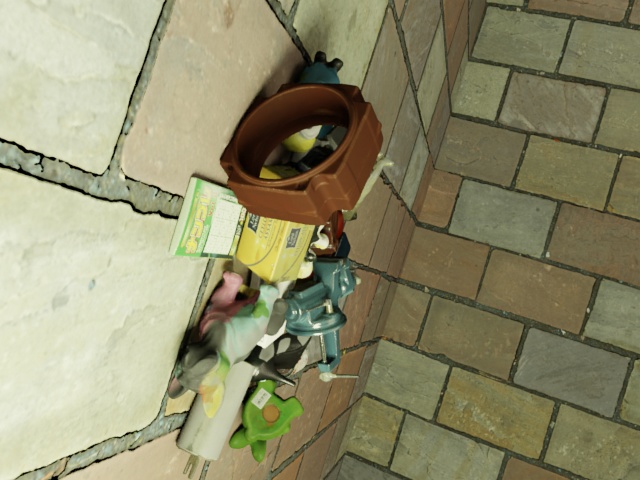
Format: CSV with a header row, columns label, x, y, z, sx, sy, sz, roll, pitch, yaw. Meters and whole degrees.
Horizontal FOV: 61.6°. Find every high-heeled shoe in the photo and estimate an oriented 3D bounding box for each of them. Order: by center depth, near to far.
label,x,y,z,sx,sy,sz,roll,pitch,yaw
high-heeled shoe,-0.099,0.207,1.097,0.086,0.145,0.249,-59,-173,23

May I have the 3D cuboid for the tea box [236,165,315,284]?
label,x,y,z,sx,sy,sz,roll,pitch,yaw
tea box,-0.065,-0.026,0.869,0.068,0.098,0.169,-7,121,-48

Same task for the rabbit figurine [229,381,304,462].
label,x,y,z,sx,sy,sz,roll,pitch,yaw
rabbit figurine,-0.117,0.398,1.175,0.159,0.121,0.170,-61,175,-24

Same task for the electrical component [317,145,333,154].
label,x,y,z,sx,sy,sz,roll,pitch,yaw
electrical component,0.014,-0.172,1.109,0.094,0.063,0.021,-47,150,-53

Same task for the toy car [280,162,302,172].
label,x,y,z,sx,sy,sz,roll,pitch,yaw
toy car,-0.064,-0.051,0.995,0.201,0.053,0.089,86,22,-43

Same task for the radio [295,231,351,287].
label,x,y,z,sx,sy,sz,roll,pitch,yaw
radio,0.000,0.089,1.314,0.131,0.073,0.229,53,57,-71

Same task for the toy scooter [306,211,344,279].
label,x,y,z,sx,sy,sz,roll,pitch,yaw
toy scooter,-0.002,-0.004,1.198,0.135,0.075,0.184,64,48,-75

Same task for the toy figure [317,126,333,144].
label,x,y,z,sx,sy,sz,roll,pitch,yaw
toy figure,0.010,-0.221,1.046,0.154,0.064,0.057,-12,109,-70

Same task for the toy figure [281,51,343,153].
label,x,y,z,sx,sy,sz,roll,pitch,yaw
toy figure,-0.015,-0.234,0.929,0.089,0.082,0.180,72,35,-63

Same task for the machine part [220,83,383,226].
label,x,y,z,sx,sy,sz,roll,pitch,yaw
machine part,-0.027,-0.129,0.769,0.201,0.202,0.087,-65,150,-24

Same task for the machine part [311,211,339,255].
label,x,y,z,sx,sy,sz,roll,pitch,yaw
machine part,0.008,-0.059,1.070,0.179,0.056,0.179,0,91,-83

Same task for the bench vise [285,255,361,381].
label,x,y,z,sx,sy,sz,roll,pitch,yaw
bench vise,0.012,0.158,1.072,0.223,0.129,0.240,-29,114,-61

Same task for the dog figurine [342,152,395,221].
label,x,y,z,sx,sy,sz,roll,pitch,yaw
dog figurine,0.062,-0.142,1.264,0.172,0.121,0.190,28,97,-40

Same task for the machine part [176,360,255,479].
label,x,y,z,sx,sy,sz,roll,pitch,yaw
machine part,-0.177,0.281,0.921,0.079,0.079,0.243,66,43,-66

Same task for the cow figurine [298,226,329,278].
label,x,y,z,sx,sy,sz,roll,pitch,yaw
cow figurine,-0.026,-0.010,0.939,0.098,0.068,0.167,-12,116,-73

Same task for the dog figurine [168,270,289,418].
label,x,y,z,sx,sy,sz,roll,pitch,yaw
dog figurine,-0.148,0.168,0.862,0.219,0.109,0.191,-63,164,-17

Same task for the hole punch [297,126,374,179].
label,x,y,z,sx,sy,sz,roll,pitch,yaw
hole punch,0.029,-0.136,0.974,0.092,0.115,0.142,-33,-170,23
